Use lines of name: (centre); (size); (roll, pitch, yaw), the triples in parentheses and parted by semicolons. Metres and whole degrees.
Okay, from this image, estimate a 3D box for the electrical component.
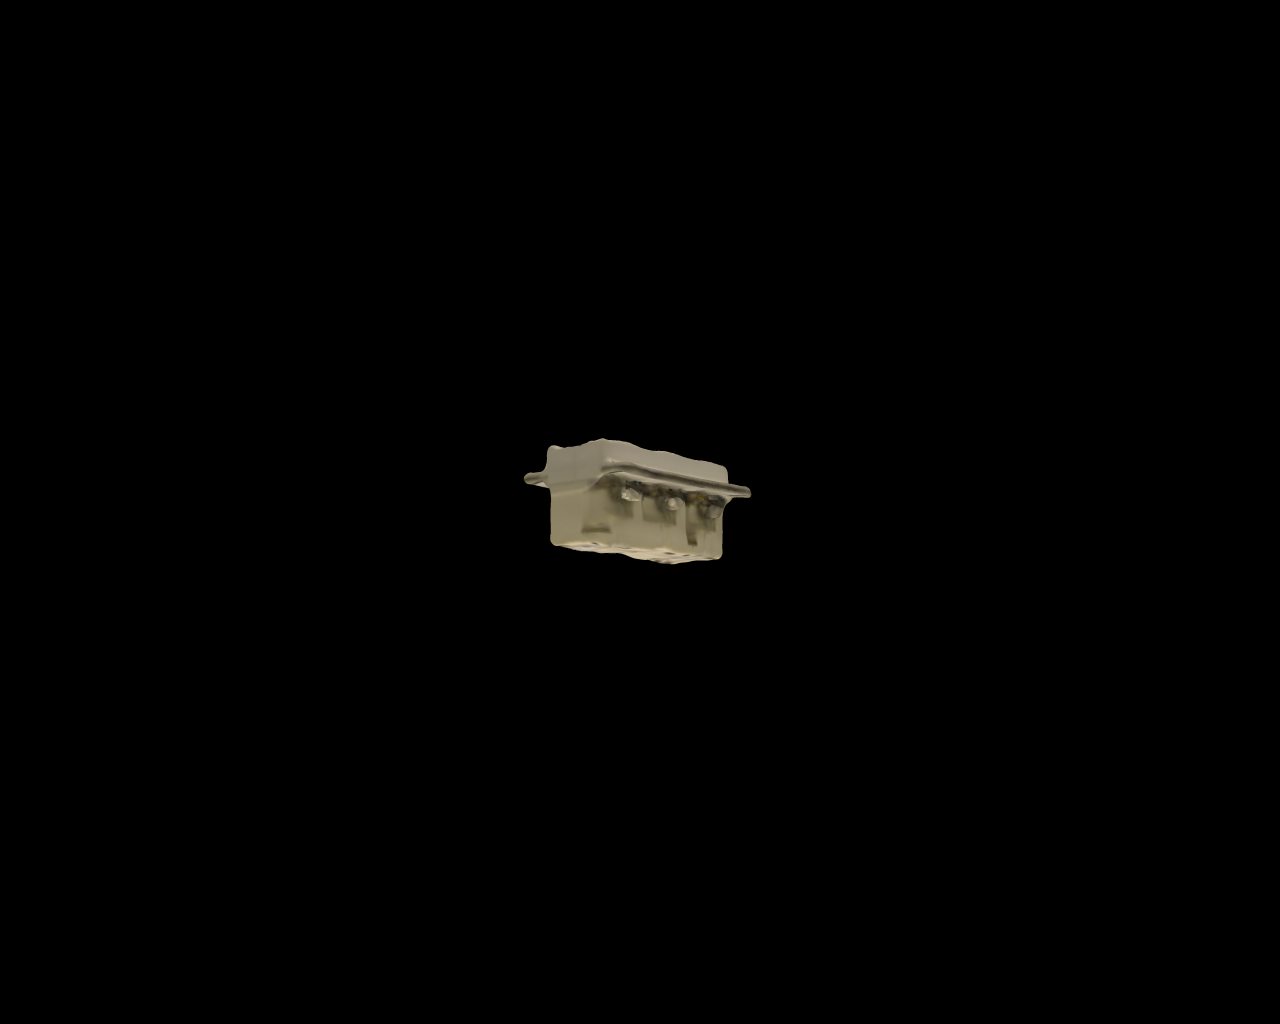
electrical component: (0.001, -0.003, 0.650); (0.078, 0.063, 0.121); (-7, -11, 39)
